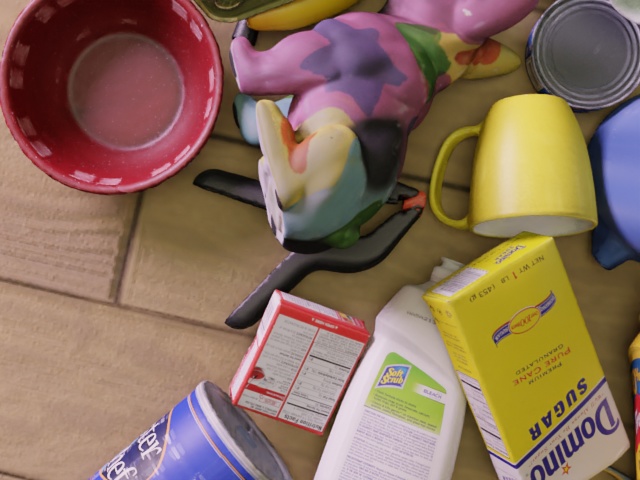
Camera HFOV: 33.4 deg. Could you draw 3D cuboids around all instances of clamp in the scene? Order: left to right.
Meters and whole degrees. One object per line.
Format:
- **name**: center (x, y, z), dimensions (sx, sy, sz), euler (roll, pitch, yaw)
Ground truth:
- **clamp**: center (-0.005, 0.001, 0.786), dimensions (0.171, 0.039, 0.120), euler (-5, 92, 6)

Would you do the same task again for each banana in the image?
- **banana**: center (0.029, -0.218, 0.783), dimensions (0.069, 0.037, 0.198), euler (36, 87, 6)

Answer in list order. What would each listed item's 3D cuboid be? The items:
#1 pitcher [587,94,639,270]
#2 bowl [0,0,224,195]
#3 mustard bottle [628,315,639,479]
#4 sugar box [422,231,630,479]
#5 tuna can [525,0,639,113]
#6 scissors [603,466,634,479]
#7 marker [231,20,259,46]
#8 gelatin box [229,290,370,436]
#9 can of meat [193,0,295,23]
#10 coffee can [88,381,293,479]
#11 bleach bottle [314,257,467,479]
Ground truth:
- **pitcher**: center (0.270, -0.042, 0.677), dimensions (0.145, 0.243, 0.149), euler (-1, 96, -2)
- **bowl**: center (-0.148, -0.112, 0.780), dimensions (0.162, 0.055, 0.162), euler (0, 91, 1)
- **mustard bottle**: center (0.250, 0.125, 0.748), dimensions (0.058, 0.096, 0.191), euler (0, 76, 1)
- **sugar box**: center (0.147, 0.093, 0.747), dimensions (0.093, 0.048, 0.176), euler (-30, 105, -15)
- **tuna can**: center (0.195, -0.137, 0.782), dimensions (0.086, 0.034, 0.086), euler (0, 90, 1)
- **scissors**: center (0.257, 0.208, 0.792), dimensions (0.202, 0.016, 0.096), euler (6, 88, 2)
- **marker**: center (-0.040, -0.200, 0.795), dimensions (0.020, 0.020, 0.121), euler (19, 91, 1)
- **gelatin box**: center (-0.016, 0.090, 0.775), dimensions (0.073, 0.030, 0.089), euler (21, 105, -16)
- **can of meat**: center (-0.043, -0.213, 0.748), dimensions (0.102, 0.057, 0.084), euler (-17, 65, 17)
- **coffee can**: center (-0.103, 0.184, 0.758), dimensions (0.140, 0.103, 0.103), euler (-40, 90, 1)
- **bleach bottle**: center (0.064, 0.137, 0.775), dimensions (0.102, 0.068, 0.251), euler (21, 89, 1)
